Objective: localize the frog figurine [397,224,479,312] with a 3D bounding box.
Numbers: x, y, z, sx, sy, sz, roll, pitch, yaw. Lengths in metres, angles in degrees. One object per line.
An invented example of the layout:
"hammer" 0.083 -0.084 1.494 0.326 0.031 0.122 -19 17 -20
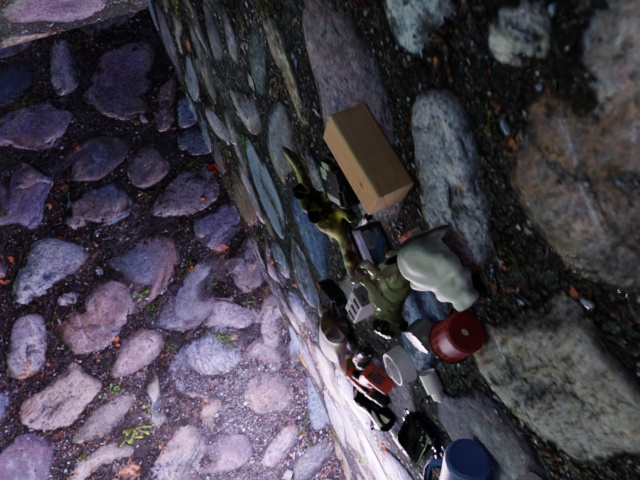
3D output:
"frog figurine" 0.219 0.064 0.973 0.135 0.123 0.162 -44 57 53

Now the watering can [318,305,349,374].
"watering can" 0.040 0.344 1.995 0.219 0.104 0.356 89 165 -46

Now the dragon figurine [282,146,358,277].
"dragon figurine" 0.005 -0.077 1.522 0.417 0.122 0.238 60 171 27
